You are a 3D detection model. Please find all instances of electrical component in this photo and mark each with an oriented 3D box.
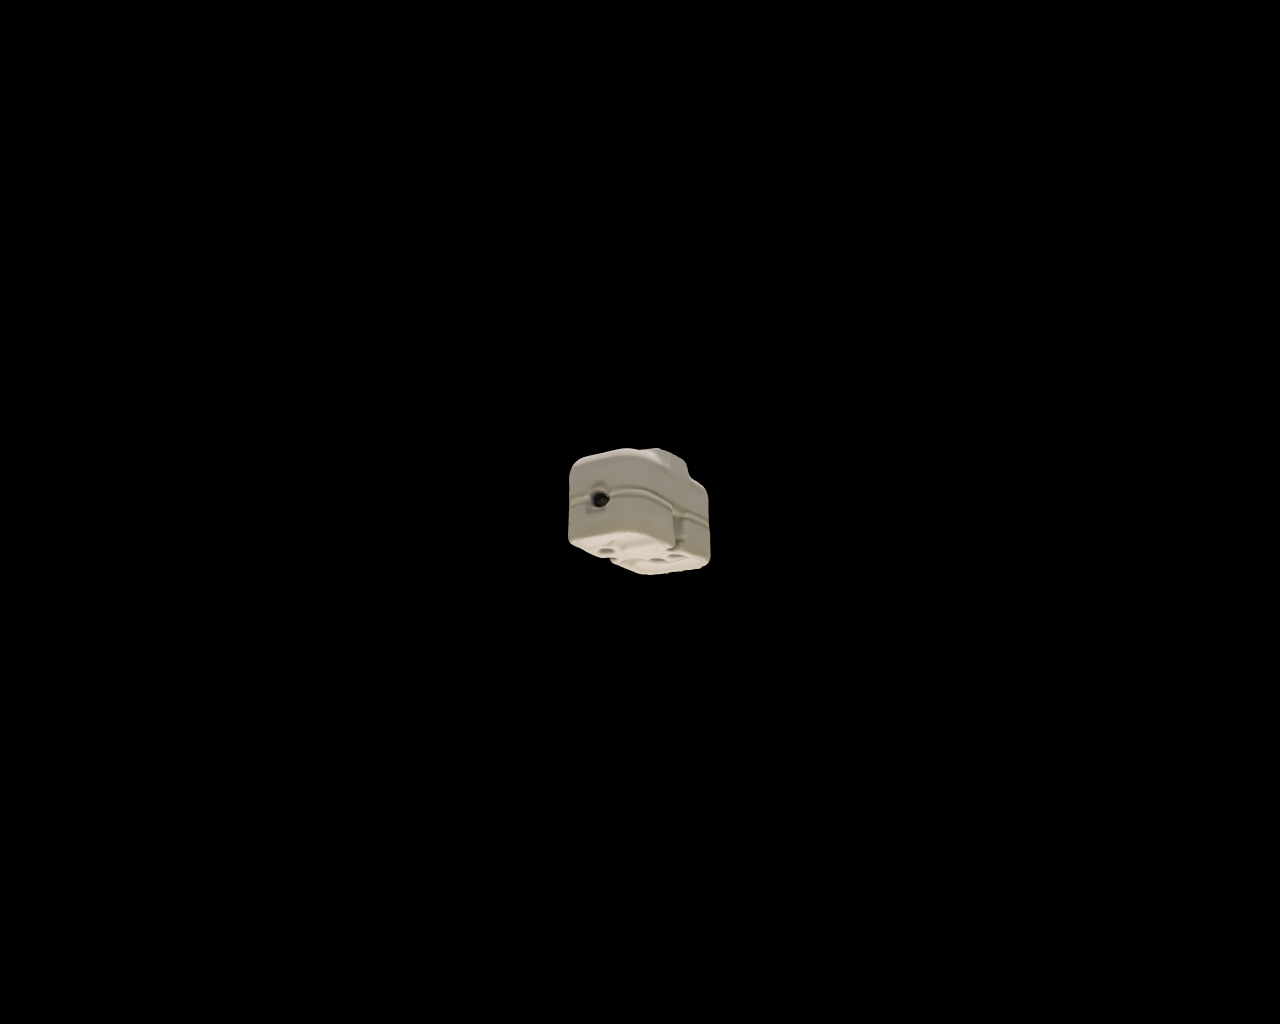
[{"bbox_3d":[0.001,-0.003,0.650,0.053,0.059,0.095,-11,-21,30],"label":"electrical component"}]
